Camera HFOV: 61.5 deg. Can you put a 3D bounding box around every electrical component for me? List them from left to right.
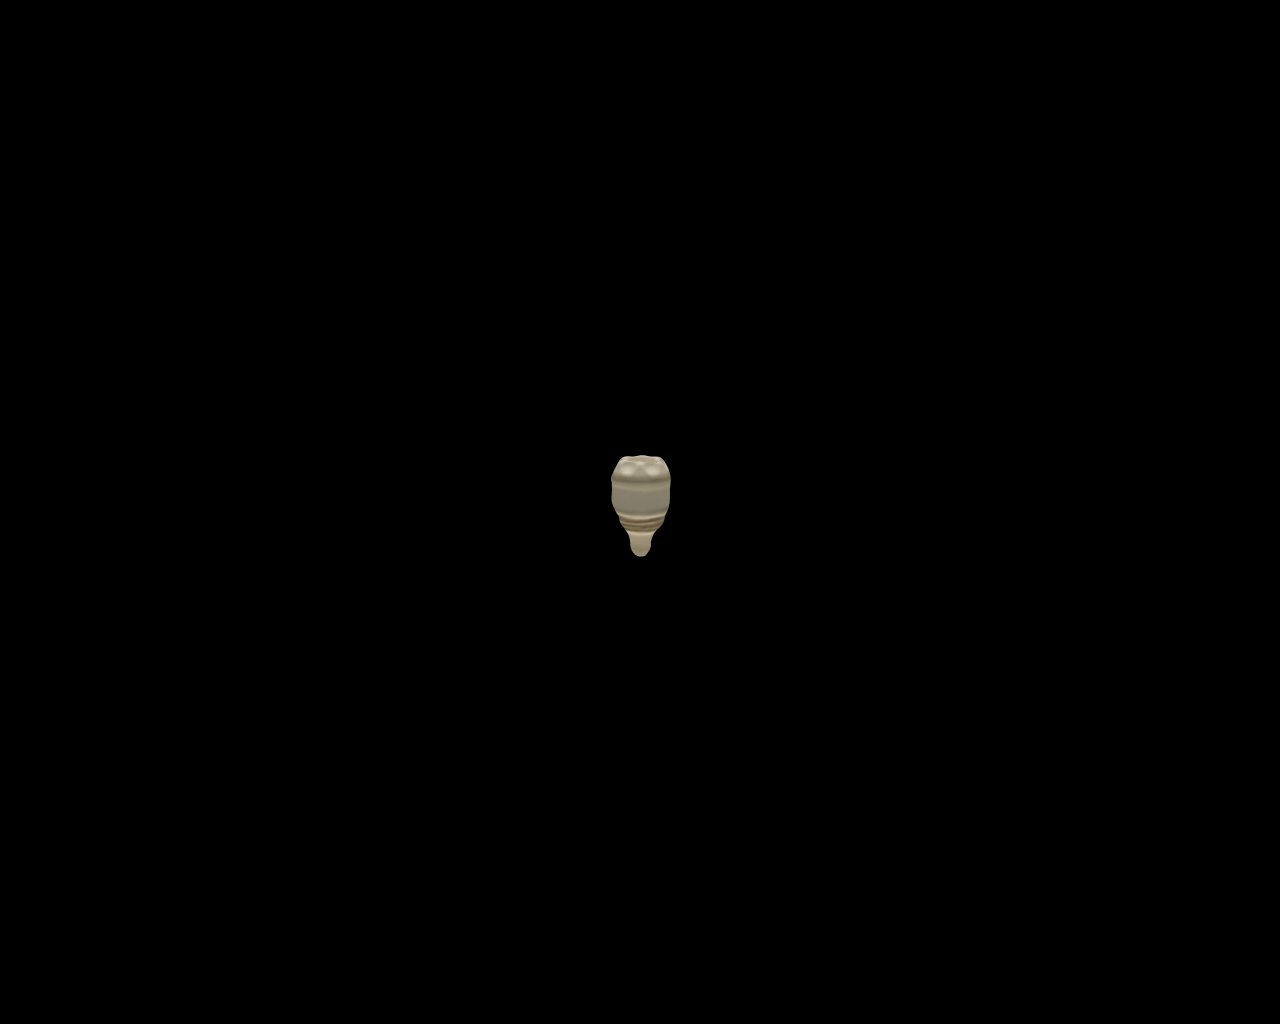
[{"bbox_3d":[0.001,-0.003,0.650,0.035,0.061,0.035,0,12,0],"label":"electrical component"}]
